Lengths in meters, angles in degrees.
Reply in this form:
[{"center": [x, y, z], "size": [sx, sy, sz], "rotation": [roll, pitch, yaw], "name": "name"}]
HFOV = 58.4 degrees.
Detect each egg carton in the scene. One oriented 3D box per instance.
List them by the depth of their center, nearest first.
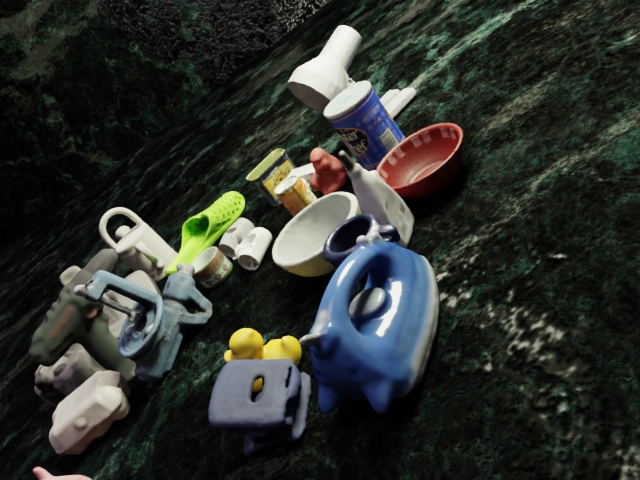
[{"center": [-0.401, 0.301, 1.000], "size": [0.150, 0.069, 0.107], "rotation": [-40, 27, -1], "name": "egg carton"}]

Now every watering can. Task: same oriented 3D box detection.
[{"center": [-0.440, 0.007, 1.356], "size": [0.172, 0.194, 0.101], "rotation": [-10, 39, 44], "name": "watering can"}]

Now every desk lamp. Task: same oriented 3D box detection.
[{"center": [0.062, -0.323, 1.205], "size": [0.203, 0.214, 0.117], "rotation": [-47, 28, -14], "name": "desk lamp"}]

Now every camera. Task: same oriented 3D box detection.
[{"center": [-0.494, 0.252, 1.157], "size": [0.143, 0.101, 0.137], "rotation": [-25, 31, 27], "name": "camera"}]

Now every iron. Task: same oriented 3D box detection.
[{"center": [0.060, 0.073, 0.688], "size": [0.118, 0.142, 0.258], "rotation": [-15, 36, 39], "name": "iron"}]

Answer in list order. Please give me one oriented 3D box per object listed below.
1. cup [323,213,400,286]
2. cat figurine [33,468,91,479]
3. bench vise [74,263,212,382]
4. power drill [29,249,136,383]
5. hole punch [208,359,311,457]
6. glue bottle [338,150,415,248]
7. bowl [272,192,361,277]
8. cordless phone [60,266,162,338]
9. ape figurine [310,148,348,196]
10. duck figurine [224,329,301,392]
[{"center": [0.075, 0.021, 0.798], "size": [0.117, 0.095, 0.092], "rotation": [-15, 36, 39], "name": "cup"}, {"center": [-0.390, 0.372, 0.824], "size": [0.067, 0.118, 0.127], "rotation": [-45, 28, -10], "name": "cat figurine"}, {"center": [-0.313, 0.112, 1.010], "size": [0.121, 0.220, 0.207], "rotation": [-22, 32, 30], "name": "bench vise"}, {"center": [-0.403, 0.160, 1.062], "size": [0.230, 0.209, 0.075], "rotation": [-48, 28, -16], "name": "power drill"}, {"center": [-0.073, 0.198, 0.721], "size": [0.101, 0.091, 0.108], "rotation": [-27, 30, 24], "name": "hole punch"}, {"center": [0.078, -0.064, 0.837], "size": [0.037, 0.173, 0.078], "rotation": [-17, 35, 37], "name": "glue bottle"}, {"center": [0.009, 0.003, 0.931], "size": [0.167, 0.075, 0.167], "rotation": [-30, 29, 19], "name": "bowl"}, {"center": [-0.441, 0.107, 1.216], "size": [0.147, 0.185, 0.094], "rotation": [-40, 27, -1], "name": "cordless phone"}, {"center": [0.012, -0.140, 1.124], "size": [0.077, 0.092, 0.076], "rotation": [-13, 37, 41], "name": "ape figurine"}, {"center": [-0.085, 0.157, 0.803], "size": [0.104, 0.086, 0.077], "rotation": [-30, 29, 18], "name": "duck figurine"}]
